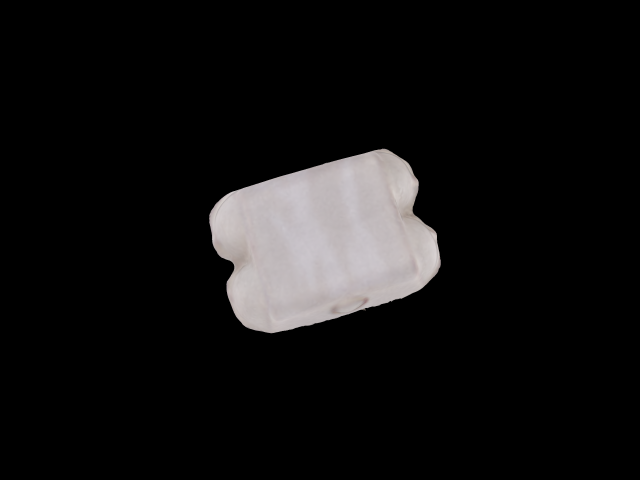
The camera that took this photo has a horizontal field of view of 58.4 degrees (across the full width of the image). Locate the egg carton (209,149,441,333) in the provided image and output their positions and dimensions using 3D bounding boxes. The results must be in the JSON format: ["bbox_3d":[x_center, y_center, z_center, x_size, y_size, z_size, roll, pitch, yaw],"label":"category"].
[{"bbox_3d":[0.004,0.001,0.400,0.150,0.069,0.107,-18,79,-4],"label":"egg carton"}]
